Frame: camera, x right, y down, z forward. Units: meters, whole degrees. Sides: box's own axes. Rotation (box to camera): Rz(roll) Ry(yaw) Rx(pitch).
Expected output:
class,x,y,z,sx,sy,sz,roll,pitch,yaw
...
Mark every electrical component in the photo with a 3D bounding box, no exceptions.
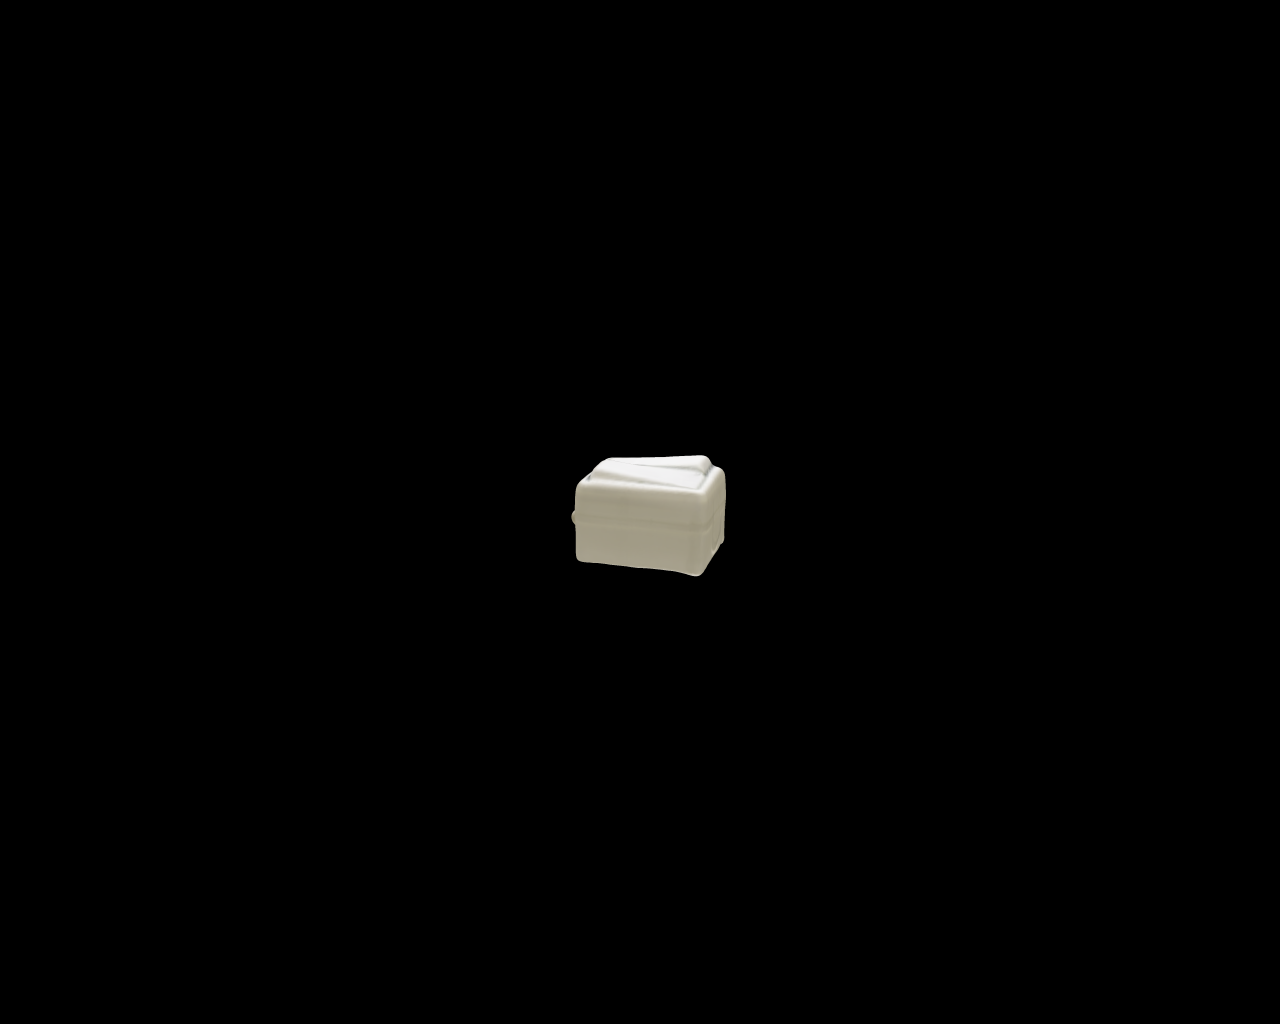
class,x,y,z,sx,sy,sz,roll,pitch,yaw
electrical component,0.001,-0.003,0.650,0.096,0.061,0.062,6,20,16
